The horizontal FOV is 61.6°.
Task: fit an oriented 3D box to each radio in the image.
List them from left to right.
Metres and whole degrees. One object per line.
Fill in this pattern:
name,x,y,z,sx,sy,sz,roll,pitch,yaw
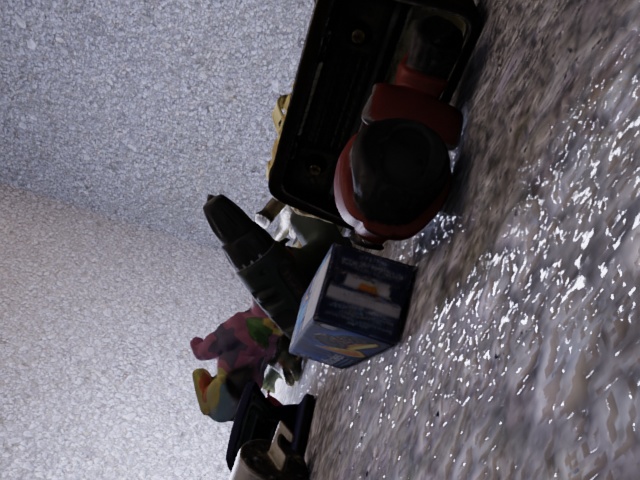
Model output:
radio,0.039,-0.124,0.495,0.073,0.131,0.229,-73,3,-55

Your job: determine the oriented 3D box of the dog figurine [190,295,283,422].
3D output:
dog figurine,-0.098,0.169,0.861,0.219,0.108,0.192,-33,52,21

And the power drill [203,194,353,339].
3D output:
power drill,-0.038,0.012,0.710,0.086,0.232,0.207,-28,10,23

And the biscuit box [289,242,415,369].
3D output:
biscuit box,0.017,0.065,0.454,0.202,0.063,0.059,114,173,-71

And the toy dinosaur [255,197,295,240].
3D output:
toy dinosaur,-0.044,-0.095,1.126,0.471,0.105,0.198,-54,5,46

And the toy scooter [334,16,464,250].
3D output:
toy scooter,0.054,-0.061,0.399,0.135,0.075,0.184,113,177,-60

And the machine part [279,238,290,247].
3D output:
machine part,-0.029,0.060,0.813,0.039,0.138,0.084,-31,17,23

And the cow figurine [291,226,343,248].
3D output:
cow figurine,-0.002,-0.003,0.933,0.127,0.085,0.195,-55,7,34

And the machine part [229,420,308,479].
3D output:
machine part,-0.073,0.301,0.557,0.079,0.079,0.243,-92,20,-82

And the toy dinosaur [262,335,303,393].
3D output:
toy dinosaur,-0.087,0.208,1.163,0.192,0.131,0.405,-60,0,6

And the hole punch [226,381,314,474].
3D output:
hole punch,-0.067,0.254,0.680,0.142,0.092,0.115,-80,4,-46
